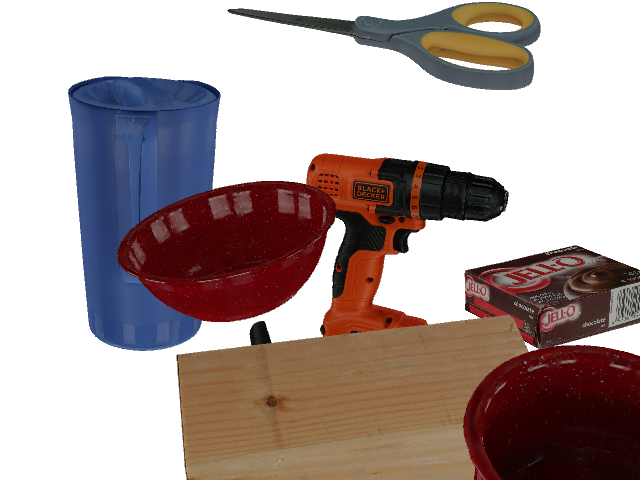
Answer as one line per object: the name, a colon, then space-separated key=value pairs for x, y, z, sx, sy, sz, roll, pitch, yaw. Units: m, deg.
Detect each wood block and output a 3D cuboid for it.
wood block: x=0.023 y=0.115 z=0.635 sx=0.206 sy=0.090 sz=0.091 roll=-6 pitch=39 yaw=-7

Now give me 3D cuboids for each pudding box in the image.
pudding box: x=0.178 y=0.040 z=0.798 sx=0.113 sy=0.039 sz=0.090 roll=-9 pitch=20 yaw=-27

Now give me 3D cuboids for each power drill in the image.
power drill: x=0.074 y=0.015 z=0.992 sx=0.185 sy=0.188 sz=0.057 roll=10 pitch=20 yaw=17

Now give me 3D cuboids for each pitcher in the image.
pitcher: x=-0.162 y=-0.022 z=0.976 sx=0.145 sy=0.243 sz=0.148 roll=21 pitch=27 yaw=39

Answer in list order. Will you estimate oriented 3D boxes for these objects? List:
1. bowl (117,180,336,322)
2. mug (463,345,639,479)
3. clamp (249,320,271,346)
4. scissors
bowl: x=-0.063 y=0.013 z=0.781 sx=0.162 sy=0.055 sz=0.162 roll=-10 pitch=25 yaw=5
mug: x=0.109 y=0.100 z=0.389 sx=0.117 sy=0.081 sz=0.093 roll=5 pitch=36 yaw=9
clamp: x=-0.030 y=0.154 z=1.114 sx=0.165 sy=0.036 sz=0.209 roll=12 pitch=26 yaw=15
scissors: x=0.048 y=-0.137 z=0.668 sx=0.202 sy=0.016 sz=0.096 roll=24 pitch=46 yaw=29
